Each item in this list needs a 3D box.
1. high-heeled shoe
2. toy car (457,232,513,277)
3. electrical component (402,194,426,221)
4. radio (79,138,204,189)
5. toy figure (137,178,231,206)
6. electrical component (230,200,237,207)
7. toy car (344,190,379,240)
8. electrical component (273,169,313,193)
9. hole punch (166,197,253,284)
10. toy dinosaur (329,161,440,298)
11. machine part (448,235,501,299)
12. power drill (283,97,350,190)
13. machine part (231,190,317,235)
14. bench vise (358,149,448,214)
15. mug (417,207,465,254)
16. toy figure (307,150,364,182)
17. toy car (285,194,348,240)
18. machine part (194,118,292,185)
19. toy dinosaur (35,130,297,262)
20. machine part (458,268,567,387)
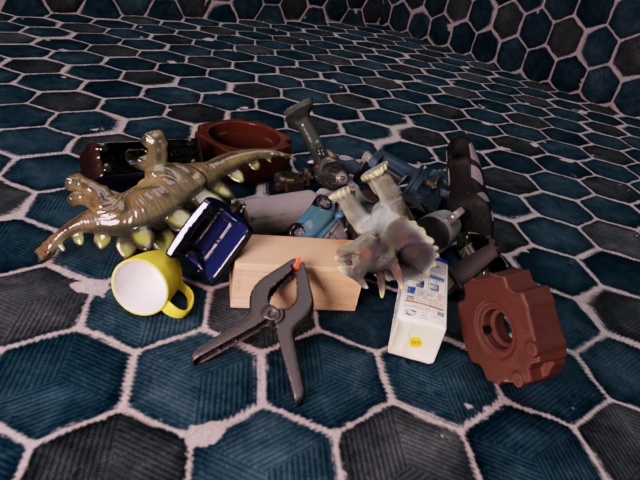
[{"bbox_3d":[0.338,-0.109,1.191,0.086,0.248,0.145,-17,6,33],"label":"high-heeled shoe"},{"bbox_3d":[0.324,0.043,1.053,0.073,0.056,0.202,8,28,-8],"label":"toy car"},{"bbox_3d":[0.173,-0.052,1.100,0.119,0.075,0.048,26,31,-36],"label":"electrical component"},{"bbox_3d":[-0.358,-0.156,1.093,0.229,0.073,0.131,-11,-1,-30],"label":"radio"},{"bbox_3d":[-0.271,-0.089,1.063,0.180,0.082,0.089,-10,16,-17],"label":"toy figure"},{"bbox_3d":[-0.137,-0.059,1.109,0.094,0.021,0.063,16,31,7],"label":"electrical component"},{"bbox_3d":[0.095,-0.054,1.145,0.089,0.053,0.202,15,30,0],"label":"toy car"},{"bbox_3d":[-0.065,-0.142,1.244,0.102,0.045,0.078,-10,38,-30],"label":"electrical component"},{"bbox_3d":[-0.177,-0.009,0.838,0.092,0.142,0.116,33,3,-23],"label":"hole punch"},{"bbox_3d":[0.111,-0.026,0.921,0.131,0.192,0.405,-29,3,12],"label":"toy dinosaur"},{"bbox_3d":[0.267,0.049,0.979,0.039,0.139,0.084,47,9,-31],"label":"machine part"},{"bbox_3d":[-0.002,-0.208,1.196,0.086,0.207,0.232,-33,5,-3],"label":"power drill"},{"bbox_3d":[-0.085,-0.052,1.061,0.243,0.079,0.079,-14,39,-33],"label":"machine part"},{"bbox_3d":[0.211,-0.144,1.246,0.241,0.128,0.224,33,50,6],"label":"bench vise"},{"bbox_3d":[0.255,-0.031,1.108,0.081,0.109,0.107,45,33,12],"label":"mug"},{"bbox_3d":[0.038,-0.191,1.350,0.155,0.058,0.064,27,-3,28],"label":"toy figure"},{"bbox_3d":[-0.002,-0.003,0.987,0.103,0.109,0.162,34,43,5],"label":"toy car"},{"bbox_3d":[-0.184,-0.214,1.288,0.201,0.087,0.201,32,36,31],"label":"machine part"},{"bbox_3d":[-0.265,-0.081,0.944,0.471,0.105,0.198,-34,83,-19],"label":"toy dinosaur"},{"bbox_3d":[0.272,0.127,0.785,0.056,0.179,0.180,-8,35,-22],"label":"machine part"}]
